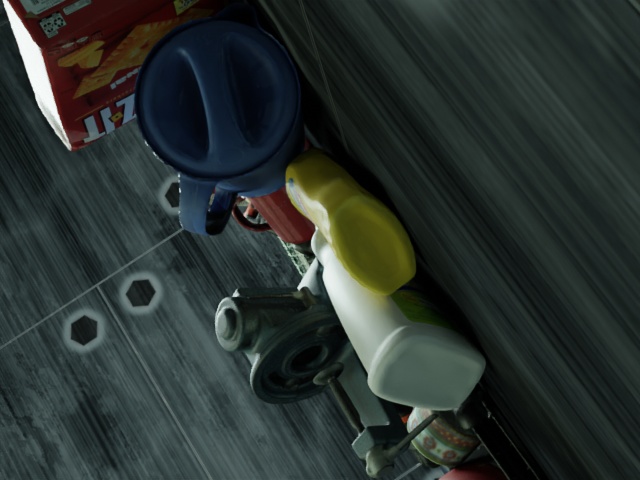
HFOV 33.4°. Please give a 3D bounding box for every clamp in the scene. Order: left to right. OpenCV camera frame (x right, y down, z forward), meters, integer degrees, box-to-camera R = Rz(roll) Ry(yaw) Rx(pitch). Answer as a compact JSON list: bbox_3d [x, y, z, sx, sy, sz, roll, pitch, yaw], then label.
[{"bbox_3d":[-0.008,0.002,1.228,0.171,0.039,0.120,24,172,-3],"label":"clamp"},{"bbox_3d":[0.135,0.147,1.006,0.164,0.036,0.210,51,-176,-43],"label":"clamp"}]

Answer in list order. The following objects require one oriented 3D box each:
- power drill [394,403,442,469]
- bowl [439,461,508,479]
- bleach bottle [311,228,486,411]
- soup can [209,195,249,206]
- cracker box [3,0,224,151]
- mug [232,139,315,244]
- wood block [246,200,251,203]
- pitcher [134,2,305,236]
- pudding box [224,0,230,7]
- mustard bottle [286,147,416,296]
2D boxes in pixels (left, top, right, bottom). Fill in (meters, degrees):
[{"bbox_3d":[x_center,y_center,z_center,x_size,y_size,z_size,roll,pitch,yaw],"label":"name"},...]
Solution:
[{"bbox_3d":[0.076,0.182,1.297,0.184,0.057,0.188,63,164,-10],"label":"power drill"},{"bbox_3d":[0.185,0.269,1.067,0.162,0.055,0.162,31,166,8],"label":"bowl"},{"bbox_3d":[0.046,0.045,0.944,0.102,0.068,0.251,19,-158,-32],"label":"bleach bottle"},{"bbox_3d":[-0.096,-0.076,1.301,0.069,0.102,0.068,-178,90,-75],"label":"soup can"},{"bbox_3d":[-0.164,-0.172,0.894,0.072,0.164,0.214,57,166,11],"label":"cracker box"},{"bbox_3d":[-0.040,-0.045,1.143,0.081,0.117,0.093,52,-161,-32],"label":"mug"},{"bbox_3d":[-0.103,-0.153,1.213,0.206,0.090,0.091,57,176,-7],"label":"wood block"},{"bbox_3d":[-0.078,-0.093,0.952,0.145,0.149,0.243,57,-179,6],"label":"pitcher"},{"bbox_3d":[-0.100,-0.210,1.041,0.113,0.039,0.090,58,177,9],"label":"pudding box"},{"bbox_3d":[0.014,-0.030,0.912,0.096,0.058,0.192,51,180,-29],"label":"mustard bottle"}]
